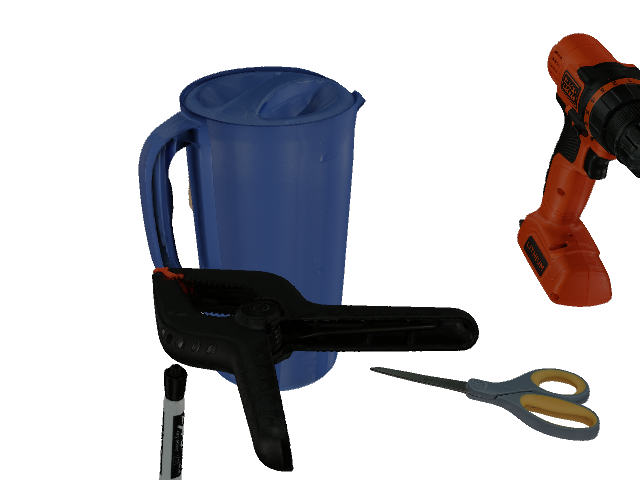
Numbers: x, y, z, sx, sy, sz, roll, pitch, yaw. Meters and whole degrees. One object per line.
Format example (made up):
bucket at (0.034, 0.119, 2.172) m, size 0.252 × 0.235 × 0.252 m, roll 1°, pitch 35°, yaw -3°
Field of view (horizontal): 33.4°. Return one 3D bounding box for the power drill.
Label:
power drill at (0.211, -0.044, 0.820) m, size 0.057 × 0.188 × 0.184 m, roll 1°, pitch 34°, yaw -9°

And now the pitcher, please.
pitcher at (-0.048, -0.004, 0.835) m, size 0.149 × 0.243 × 0.145 m, roll 5°, pitch 27°, yaw 9°

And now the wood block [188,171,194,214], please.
wood block at (-0.097, -0.041, 1.321) m, size 0.090 × 0.090 × 0.206 m, roll -8°, pitch 30°, yaw -18°

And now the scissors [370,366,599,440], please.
scissors at (0.154, 0.126, 0.956) m, size 0.202 × 0.016 × 0.096 m, roll 19°, pitch 31°, yaw 20°

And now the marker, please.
marker at (-0.121, 0.155, 0.878) m, size 0.020 × 0.121 × 0.020 m, roll 5°, pitch 26°, yaw -3°

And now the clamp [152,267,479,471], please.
clamp at (-0.023, 0.053, 0.639) m, size 0.164 × 0.036 × 0.210 m, roll -22°, pitch 30°, yaw -33°
